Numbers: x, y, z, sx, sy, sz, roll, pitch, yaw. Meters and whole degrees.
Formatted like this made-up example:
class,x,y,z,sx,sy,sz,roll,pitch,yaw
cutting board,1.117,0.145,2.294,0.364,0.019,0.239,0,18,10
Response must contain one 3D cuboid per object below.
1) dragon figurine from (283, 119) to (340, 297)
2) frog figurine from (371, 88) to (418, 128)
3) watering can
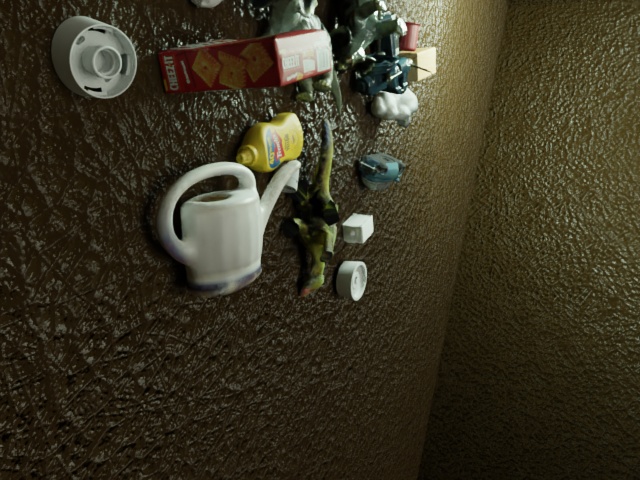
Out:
class,x,y,z,sx,sy,sz,roll,pitch,yaw
dragon figurine,0.004,-0.063,1.246,0.241,0.122,0.412,42,59,-79
frog figurine,0.215,-0.413,1.539,0.158,0.121,0.140,15,50,-54
watering can,-0.139,-0.029,0.908,0.351,0.104,0.222,-21,115,-51
